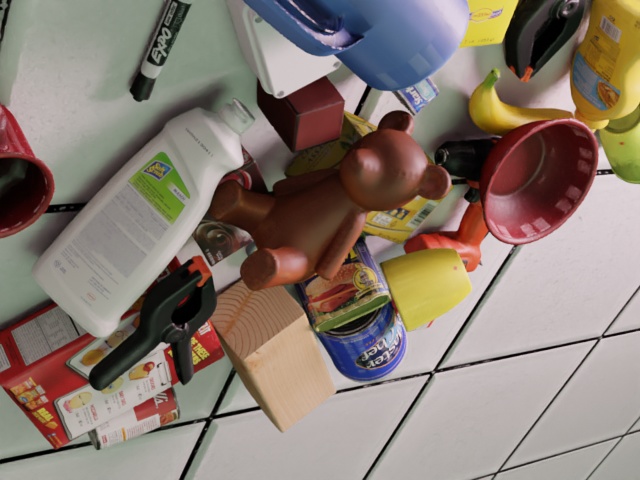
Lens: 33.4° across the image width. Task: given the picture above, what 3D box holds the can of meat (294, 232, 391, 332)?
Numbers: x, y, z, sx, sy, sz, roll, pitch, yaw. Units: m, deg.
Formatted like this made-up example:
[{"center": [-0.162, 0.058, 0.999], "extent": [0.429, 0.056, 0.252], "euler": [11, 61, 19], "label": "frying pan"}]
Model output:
[{"center": [0.022, 0.050, 1.230], "extent": [0.102, 0.084, 0.057], "euler": [-25, 162, 2], "label": "can of meat"}]

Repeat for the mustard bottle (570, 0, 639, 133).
[{"center": [0.327, -0.194, 1.200], "extent": [0.058, 0.096, 0.192], "euler": [-18, 143, -24], "label": "mustard bottle"}]

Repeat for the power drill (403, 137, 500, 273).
[{"center": [0.178, -0.042, 1.295], "extent": [0.184, 0.057, 0.188], "euler": [2, 133, -37], "label": "power drill"}]

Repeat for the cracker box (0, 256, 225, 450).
[{"center": [-0.224, 0.115, 1.133], "extent": [0.213, 0.072, 0.164], "euler": [-29, 147, -10], "label": "cracker box"}]

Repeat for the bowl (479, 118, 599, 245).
[{"center": [0.237, -0.076, 1.213], "extent": [0.161, 0.055, 0.162], "euler": [-18, 129, -23], "label": "bowl"}]

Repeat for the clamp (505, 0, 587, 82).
[{"center": [0.258, -0.258, 1.115], "extent": [0.164, 0.036, 0.210], "euler": [-16, 144, -27], "label": "clamp"}]

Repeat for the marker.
[{"center": [-0.134, -0.168, 0.907], "extent": [0.020, 0.020, 0.121], "euler": [0, 134, -40], "label": "marker"}]

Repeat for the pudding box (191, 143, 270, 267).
[{"center": [-0.096, -0.035, 1.085], "extent": [0.090, 0.039, 0.113], "euler": [-31, 147, -7], "label": "pudding box"}]

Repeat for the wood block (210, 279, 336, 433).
[{"center": [-0.057, 0.135, 1.277], "extent": [0.090, 0.090, 0.206], "euler": [-36, 147, -11], "label": "wood block"}]

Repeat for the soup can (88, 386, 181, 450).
[{"center": [-0.221, 0.194, 1.235], "extent": [0.102, 0.068, 0.068], "euler": [-19, 143, -21], "label": "soup can"}]

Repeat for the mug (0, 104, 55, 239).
[{"center": [-0.270, -0.068, 0.856], "extent": [0.093, 0.081, 0.117], "euler": [-12, 140, -30], "label": "mug"}]

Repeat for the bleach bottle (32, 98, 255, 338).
[{"center": [-0.151, -0.028, 0.996], "extent": [0.251, 0.102, 0.068], "euler": [-44, -173, 12], "label": "bleach bottle"}]

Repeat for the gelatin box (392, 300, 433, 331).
[{"center": [0.124, 0.091, 1.438], "extent": [0.089, 0.030, 0.073], "euler": [-7, 139, -35], "label": "gelatin box"}]

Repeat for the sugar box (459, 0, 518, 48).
[{"center": [0.157, -0.266, 1.011], "extent": [0.093, 0.048, 0.176], "euler": [-13, 142, -29], "label": "sugar box"}]

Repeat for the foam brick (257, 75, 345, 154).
[{"center": [-0.019, -0.129, 1.001], "extent": [0.051, 0.078, 0.053], "euler": [-21, 146, -22], "label": "foam brick"}]

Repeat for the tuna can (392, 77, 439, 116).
[{"center": [0.076, -0.163, 1.033], "extent": [0.034, 0.086, 0.086], "euler": [-40, 146, 5], "label": "tuna can"}]

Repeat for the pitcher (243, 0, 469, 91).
[{"center": [0.007, -0.213, 0.803], "extent": [0.149, 0.145, 0.242], "euler": [-49, 129, 2], "label": "pitcher"}]

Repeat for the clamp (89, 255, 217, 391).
[{"center": [-0.160, 0.089, 1.059], "extent": [0.120, 0.039, 0.172], "euler": [-11, 134, -41], "label": "clamp"}]

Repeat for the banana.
[{"center": [0.221, -0.143, 1.214], "extent": [0.070, 0.037, 0.197], "euler": [-25, 159, 32], "label": "banana"}]

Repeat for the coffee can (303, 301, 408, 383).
[{"center": [0.046, 0.104, 1.320], "extent": [0.103, 0.103, 0.140], "euler": [-33, 146, -3], "label": "coffee can"}]

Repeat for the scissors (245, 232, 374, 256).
[{"center": [-0.008, 0.002, 1.227], "extent": [0.096, 0.016, 0.201], "euler": [-46, 145, 19], "label": "scissors"}]
